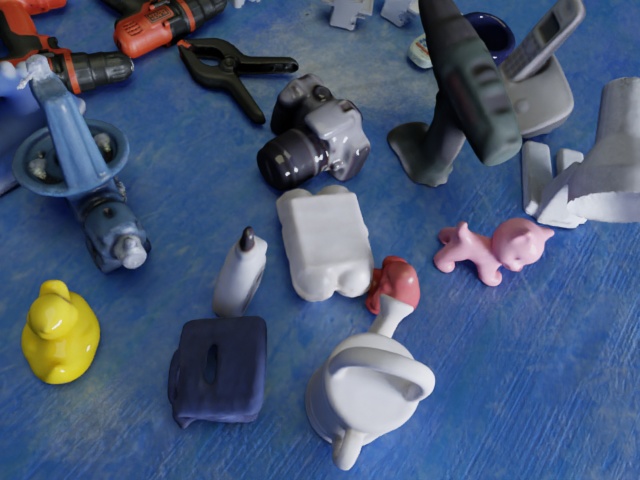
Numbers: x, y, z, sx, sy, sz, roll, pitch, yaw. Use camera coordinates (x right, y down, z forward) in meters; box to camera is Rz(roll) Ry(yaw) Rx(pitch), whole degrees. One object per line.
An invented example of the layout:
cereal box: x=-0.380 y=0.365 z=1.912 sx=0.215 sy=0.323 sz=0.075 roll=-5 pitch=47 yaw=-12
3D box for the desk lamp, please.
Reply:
desk lamp: x=0.360 y=-0.096 z=0.757 sx=0.118 sy=0.213 sz=0.203 roll=10 pitch=62 yaw=-7

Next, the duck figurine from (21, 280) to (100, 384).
duck figurine: x=-0.272 y=0.091 z=0.589 sx=0.078 sy=0.086 sz=0.104 roll=-4 pitch=65 yaw=-15

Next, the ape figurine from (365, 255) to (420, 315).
ape figurine: x=0.090 y=0.053 z=0.689 sx=0.076 sy=0.092 sz=0.078 roll=42 pitch=63 yaw=10

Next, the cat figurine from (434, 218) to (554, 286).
cat figurine: x=0.225 y=0.003 z=0.730 sx=0.128 sy=0.117 sz=0.067 roll=15 pitch=62 yaw=-5

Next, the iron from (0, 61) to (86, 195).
iron: x=-0.389 y=-0.136 z=0.643 sx=0.118 sy=0.141 sz=0.259 roll=44 pitch=63 yaw=10

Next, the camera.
camera: x=-0.021 y=-0.138 z=0.753 sx=0.137 sy=0.100 sz=0.143 roll=-33 pitch=75 yaw=-25

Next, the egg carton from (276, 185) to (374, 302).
egg carton: x=0.006 y=0.003 z=0.707 sx=0.107 sy=0.069 sz=0.150 roll=-8 pitch=66 yaw=-16

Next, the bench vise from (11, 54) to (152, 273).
bench vise: x=-0.238 y=-0.077 z=0.604 sx=0.207 sy=0.219 sz=0.122 roll=37 pitch=62 yaw=7

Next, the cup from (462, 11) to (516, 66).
cup: x=0.230 y=-0.295 z=0.893 sx=0.117 sy=0.095 sz=0.092 roll=29 pitch=61 yaw=3

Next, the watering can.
watering can: x=0.050 y=0.138 z=0.579 sx=0.101 sy=0.194 sz=0.173 roll=2 pitch=64 yaw=-12

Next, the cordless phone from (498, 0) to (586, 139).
cordless phone: x=0.333 y=-0.253 z=0.844 sx=0.094 sy=0.185 sz=0.147 roll=-8 pitch=66 yaw=-16

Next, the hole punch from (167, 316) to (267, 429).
hole punch: x=-0.107 y=0.138 z=0.602 sx=0.101 sy=0.091 sz=0.108 roll=5 pitch=63 yaw=-10

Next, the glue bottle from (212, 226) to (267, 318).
glue bottle: x=-0.082 y=0.028 z=0.615 sx=0.037 sy=0.173 sz=0.078 roll=27 pitch=61 yaw=2

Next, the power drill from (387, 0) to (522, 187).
power drill: x=0.163 y=-0.176 z=0.753 sx=0.076 sy=0.208 sz=0.229 roll=-21 pitch=70 yaw=-21
